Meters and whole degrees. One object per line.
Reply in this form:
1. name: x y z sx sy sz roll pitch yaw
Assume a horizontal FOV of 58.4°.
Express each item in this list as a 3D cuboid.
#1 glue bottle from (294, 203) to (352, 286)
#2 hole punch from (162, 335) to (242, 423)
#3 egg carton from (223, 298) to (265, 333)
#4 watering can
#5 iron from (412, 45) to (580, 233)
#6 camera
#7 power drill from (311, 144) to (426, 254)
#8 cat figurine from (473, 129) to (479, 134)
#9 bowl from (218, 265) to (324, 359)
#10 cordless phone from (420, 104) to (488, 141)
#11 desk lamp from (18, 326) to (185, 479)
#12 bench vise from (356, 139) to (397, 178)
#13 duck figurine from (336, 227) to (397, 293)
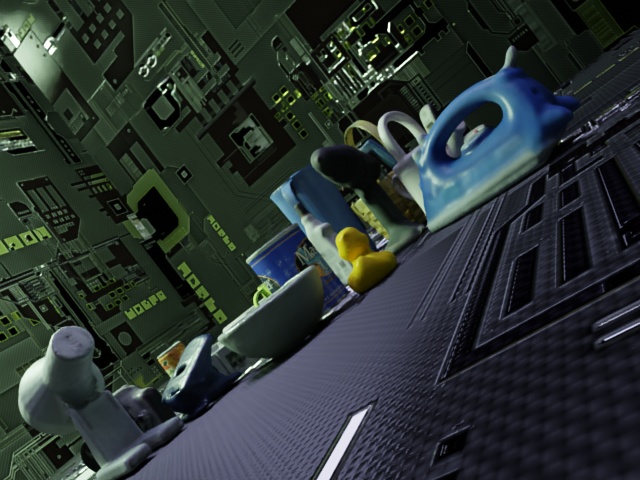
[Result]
1. glue bottle: 0.009 0.004 1.031 0.037 0.173 0.078 -37 0 -40
2. hole punch: -0.187 0.204 0.846 0.101 0.091 0.108 -37 0 -41
3. egg carton: -0.153 0.195 1.319 0.107 0.069 0.151 -37 0 30
4. watering can: 0.173 -0.135 0.933 0.172 0.194 0.101 -37 0 29
5. iron: 0.207 -0.129 0.773 0.258 0.141 0.119 -37 0 35
6. camera: -0.330 0.308 0.919 0.143 0.101 0.137 -37 0 24
7. power drill: 0.084 -0.076 0.968 0.075 0.208 0.230 -37 0 19
8. cat figurine: 0.246 -0.143 1.008 0.067 0.117 0.127 -37 0 -43
9. bowl: -0.053 0.111 0.783 0.167 0.074 0.167 -37 0 0
10. cordless phone: 0.271 -0.203 1.144 0.094 0.185 0.147 -37 0 -20
11. desk lamp: -0.326 0.233 0.823 0.203 0.213 0.118 -37 0 42
12. bench vise: 0.181 -0.155 1.302 0.208 0.219 0.121 -37 0 -20
13. duck figurine: 0.056 0.022 0.805 0.077 0.086 0.104 -37 0 6
